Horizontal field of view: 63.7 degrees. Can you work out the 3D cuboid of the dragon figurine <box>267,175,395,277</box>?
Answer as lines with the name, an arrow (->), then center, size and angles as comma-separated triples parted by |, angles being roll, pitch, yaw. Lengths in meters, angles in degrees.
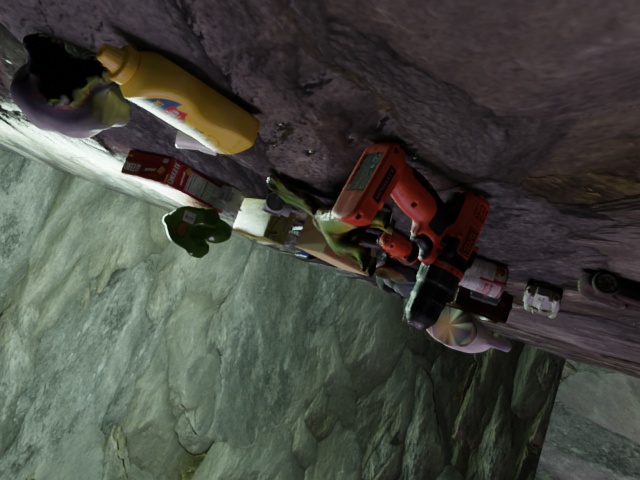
dragon figurine -> 0.003, -0.046, 0.916 | 0.244, 0.123, 0.406 | 26, 175, 19

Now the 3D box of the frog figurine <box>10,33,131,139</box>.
frog figurine -> -0.323, -0.179, 0.686 | 0.137, 0.124, 0.157 | 2, 164, -12

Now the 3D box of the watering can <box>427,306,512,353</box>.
watering can -> 0.360, 0.247, 1.463 | 0.349, 0.105, 0.222 | 13, 170, 40
